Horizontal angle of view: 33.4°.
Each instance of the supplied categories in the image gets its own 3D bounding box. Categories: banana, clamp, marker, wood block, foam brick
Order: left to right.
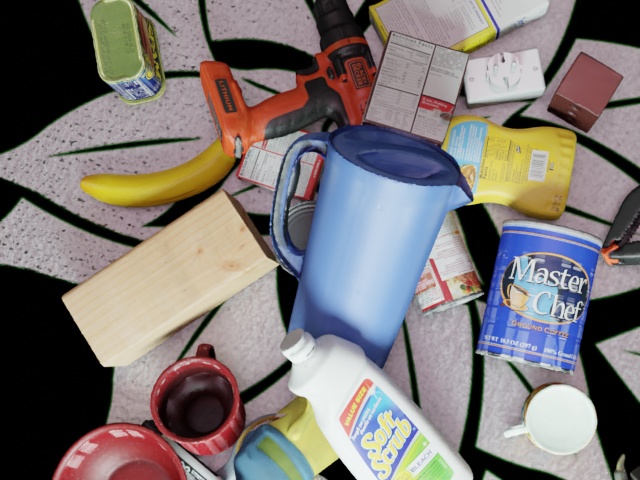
[{"bbox_3d":[-0.170,-0.073,1.192,0.198,0.037,0.070,-22,64,3],"label":"banana"},{"bbox_3d":[-0.158,0.043,1.147,0.206,0.091,0.090,-34,80,2],"label":"wood block"},{"bbox_3d":[-0.147,0.233,1.149,0.121,0.020,0.020,36,89,21],"label":"marker"},{"bbox_3d":[0.278,-0.154,1.122,0.053,0.078,0.051,32,87,9],"label":"foam brick"},{"bbox_3d":[0.381,-0.047,1.107,0.210,0.036,0.164,-29,57,12],"label":"clamp"}]

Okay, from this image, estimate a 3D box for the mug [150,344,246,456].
[{"bbox_3d":[-0.124,0.168,1.127,0.093,0.081,0.117,-3,65,6],"label":"mug"}]

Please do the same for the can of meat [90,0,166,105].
[{"bbox_3d":[-0.215,-0.211,1.187,0.057,0.084,0.102,-12,82,5],"label":"can of meat"}]

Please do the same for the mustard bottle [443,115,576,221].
[{"bbox_3d":[0.170,-0.083,1.137,0.192,0.058,0.096,10,82,8],"label":"mustard bottle"}]

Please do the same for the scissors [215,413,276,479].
[{"bbox_3d":[-0.097,0.273,1.150,0.202,0.016,0.096,-44,80,1],"label":"scissors"}]

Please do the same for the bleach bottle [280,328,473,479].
[{"bbox_3d":[0.044,0.182,1.053,0.102,0.068,0.250,-44,115,-2],"label":"bleach bottle"}]

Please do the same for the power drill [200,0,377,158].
[{"bbox_3d":[-0.031,-0.175,1.153,0.187,0.057,0.184,-15,71,-8],"label":"power drill"}]

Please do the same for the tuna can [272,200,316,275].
[{"bbox_3d":[-0.008,0.001,1.162,0.086,0.033,0.086,-1,83,7],"label":"tuna can"}]

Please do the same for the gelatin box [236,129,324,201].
[{"bbox_3d":[-0.040,-0.089,1.178,0.089,0.030,0.073,18,86,7],"label":"gelatin box"}]

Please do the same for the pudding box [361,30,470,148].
[{"bbox_3d":[0.098,-0.153,1.109,0.090,0.039,0.113,17,72,2],"label":"pudding box"}]

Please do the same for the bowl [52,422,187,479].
[{"bbox_3d":[-0.205,0.277,1.135,0.162,0.055,0.162,-4,76,15],"label":"bowl"}]

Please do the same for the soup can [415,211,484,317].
[{"bbox_3d":[0.123,0.022,1.126,0.068,0.068,0.102,-21,81,4],"label":"soup can"}]

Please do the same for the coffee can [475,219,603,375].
[{"bbox_3d":[0.223,0.058,1.091,0.103,0.102,0.140,12,85,8],"label":"coffee can"}]

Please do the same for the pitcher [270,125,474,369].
[{"bbox_3d":[0.035,0.012,1.068,0.149,0.144,0.243,45,128,44],"label":"pitcher"}]

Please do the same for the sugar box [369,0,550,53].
[{"bbox_3d":[0.151,-0.251,1.166,0.176,0.048,0.093,-26,81,0],"label":"sugar box"}]
